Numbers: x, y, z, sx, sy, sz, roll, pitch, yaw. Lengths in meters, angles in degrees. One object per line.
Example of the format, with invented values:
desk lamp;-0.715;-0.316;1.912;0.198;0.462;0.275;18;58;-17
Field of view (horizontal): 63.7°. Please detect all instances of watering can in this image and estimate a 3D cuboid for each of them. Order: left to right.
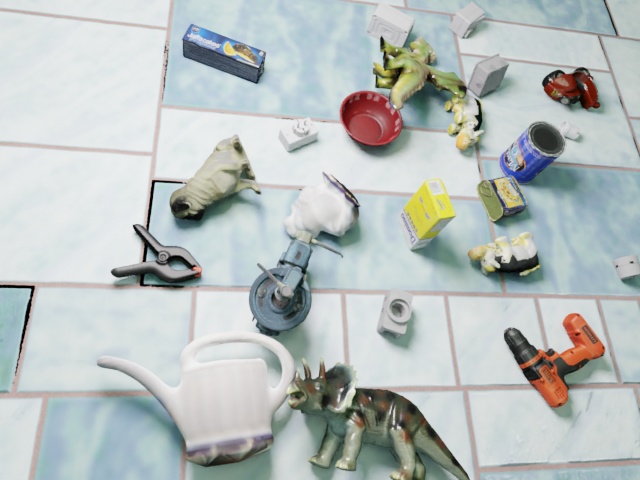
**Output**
watering can;-0.210;0.282;0.915;0.348;0.102;0.228;-4;67;-14

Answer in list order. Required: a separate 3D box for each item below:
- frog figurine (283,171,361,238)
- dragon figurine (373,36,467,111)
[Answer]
frog figurine;0.003;-0.057;1.139;0.137;0.123;0.158;45;101;0
dragon figurine;0.260;-0.411;1.296;0.243;0.119;0.421;6;44;-9
